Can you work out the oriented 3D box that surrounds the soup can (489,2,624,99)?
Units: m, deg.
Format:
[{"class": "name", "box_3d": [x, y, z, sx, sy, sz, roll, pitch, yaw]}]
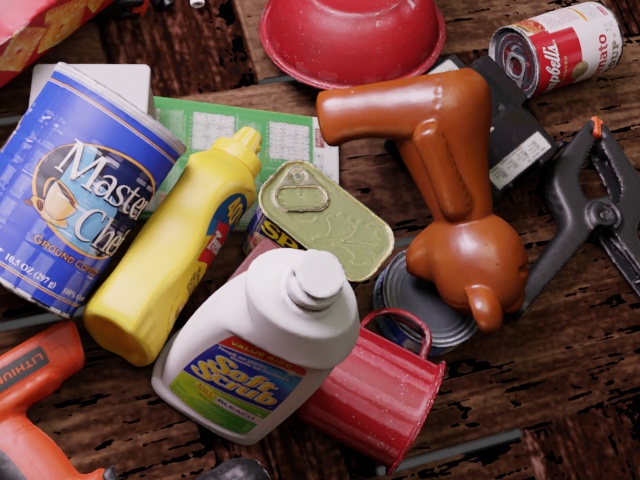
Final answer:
[{"class": "soup can", "box_3d": [0.213, -0.171, 0.961, 0.102, 0.069, 0.068, -20, 74, -24]}]

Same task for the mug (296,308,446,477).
[{"class": "mug", "box_3d": [0.040, 0.101, 0.779, 0.081, 0.093, 0.117, 27, 68, 2]}]

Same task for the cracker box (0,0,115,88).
[{"class": "cracker box", "box_3d": [-0.266, -0.199, 0.784, 0.164, 0.072, 0.213, 41, 62, 7]}]

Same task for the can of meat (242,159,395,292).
[{"class": "can of meat", "box_3d": [-0.005, 0.001, 0.797, 0.102, 0.084, 0.057, 39, 62, 3]}]

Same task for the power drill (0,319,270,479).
[{"class": "power drill", "box_3d": [-0.149, 0.150, 0.719, 0.184, 0.057, 0.188, -31, 79, -26]}]

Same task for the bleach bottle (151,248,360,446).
[{"class": "bleach bottle", "box_3d": [-0.040, 0.061, 0.680, 0.102, 0.251, 0.068, 33, 62, -1]}]

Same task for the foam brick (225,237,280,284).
[{"class": "foam brick", "box_3d": [-0.042, 0.043, 0.786, 0.053, 0.078, 0.051, 38, 64, 2]}]

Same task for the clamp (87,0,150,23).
[{"class": "clamp", "box_3d": [-0.226, -0.218, 0.868, 0.171, 0.039, 0.120, 27, 67, -3]}]

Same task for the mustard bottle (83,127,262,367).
[{"class": "mustard bottle", "box_3d": [-0.096, -0.005, 0.772, 0.058, 0.096, 0.191, 28, 67, 7]}]

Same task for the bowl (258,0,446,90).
[{"class": "bowl", "box_3d": [0.029, -0.198, 0.897, 0.162, 0.055, 0.162, 1, 52, -1]}]

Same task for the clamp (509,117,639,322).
[{"class": "clamp", "box_3d": [0.228, -0.010, 0.913, 0.164, 0.036, 0.210, 4, 65, -15]}]

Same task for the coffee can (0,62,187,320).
[{"class": "coffee can", "box_3d": [-0.170, -0.032, 0.714, 0.103, 0.103, 0.140, 33, 85, -1]}]

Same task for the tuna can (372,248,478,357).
[{"class": "tuna can", "box_3d": [0.085, 0.049, 0.846, 0.086, 0.034, 0.086, 6, 66, -14]}]

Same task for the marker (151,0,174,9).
[{"class": "marker", "box_3d": [-0.165, -0.243, 0.907, 0.020, 0.020, 0.121, -37, 81, -27]}]
